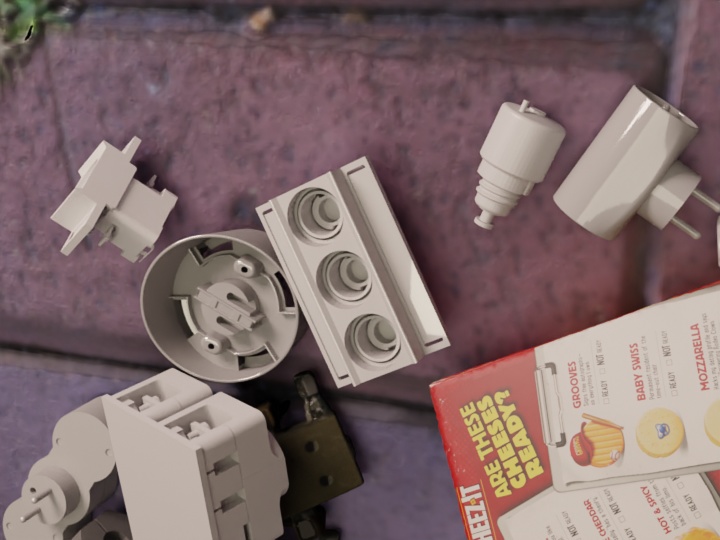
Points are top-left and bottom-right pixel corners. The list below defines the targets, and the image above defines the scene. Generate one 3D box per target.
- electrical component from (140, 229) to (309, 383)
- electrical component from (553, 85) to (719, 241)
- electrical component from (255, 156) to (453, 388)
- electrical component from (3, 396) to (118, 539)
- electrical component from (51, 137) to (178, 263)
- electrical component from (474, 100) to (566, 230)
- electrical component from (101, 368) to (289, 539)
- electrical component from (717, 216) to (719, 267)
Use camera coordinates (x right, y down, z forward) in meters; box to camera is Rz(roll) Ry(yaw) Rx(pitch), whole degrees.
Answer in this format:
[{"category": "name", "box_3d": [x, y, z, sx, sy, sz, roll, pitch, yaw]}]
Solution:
[{"category": "electrical component", "box_3d": [-0.082, 0.021, 0.691, 0.099, 0.064, 0.099, 4, 103, 19]}, {"category": "electrical component", "box_3d": [0.162, -0.049, 0.597, 0.079, 0.044, 0.077, 37, 112, 9]}, {"category": "electrical component", "box_3d": [0.000, 0.000, 0.657, 0.079, 0.063, 0.121, -23, 93, 23]}, {"category": "electrical component", "box_3d": [-0.214, 0.156, 0.765, 0.052, 0.074, 0.138, 38, 112, 9]}, {"category": "electrical component", "box_3d": [-0.157, -0.042, 0.700, 0.064, 0.081, 0.042, 34, 140, -18]}, {"category": "electrical component", "box_3d": [0.088, -0.060, 0.624, 0.040, 0.040, 0.078, 28, 110, 12]}, {"category": "electrical component", "box_3d": [-0.097, 0.167, 0.698, 0.105, 0.060, 0.186, 17, 122, 45]}, {"category": "electrical component", "box_3d": [0.227, -0.016, 0.586, 0.061, 0.035, 0.035, -2, 101, 19]}]
